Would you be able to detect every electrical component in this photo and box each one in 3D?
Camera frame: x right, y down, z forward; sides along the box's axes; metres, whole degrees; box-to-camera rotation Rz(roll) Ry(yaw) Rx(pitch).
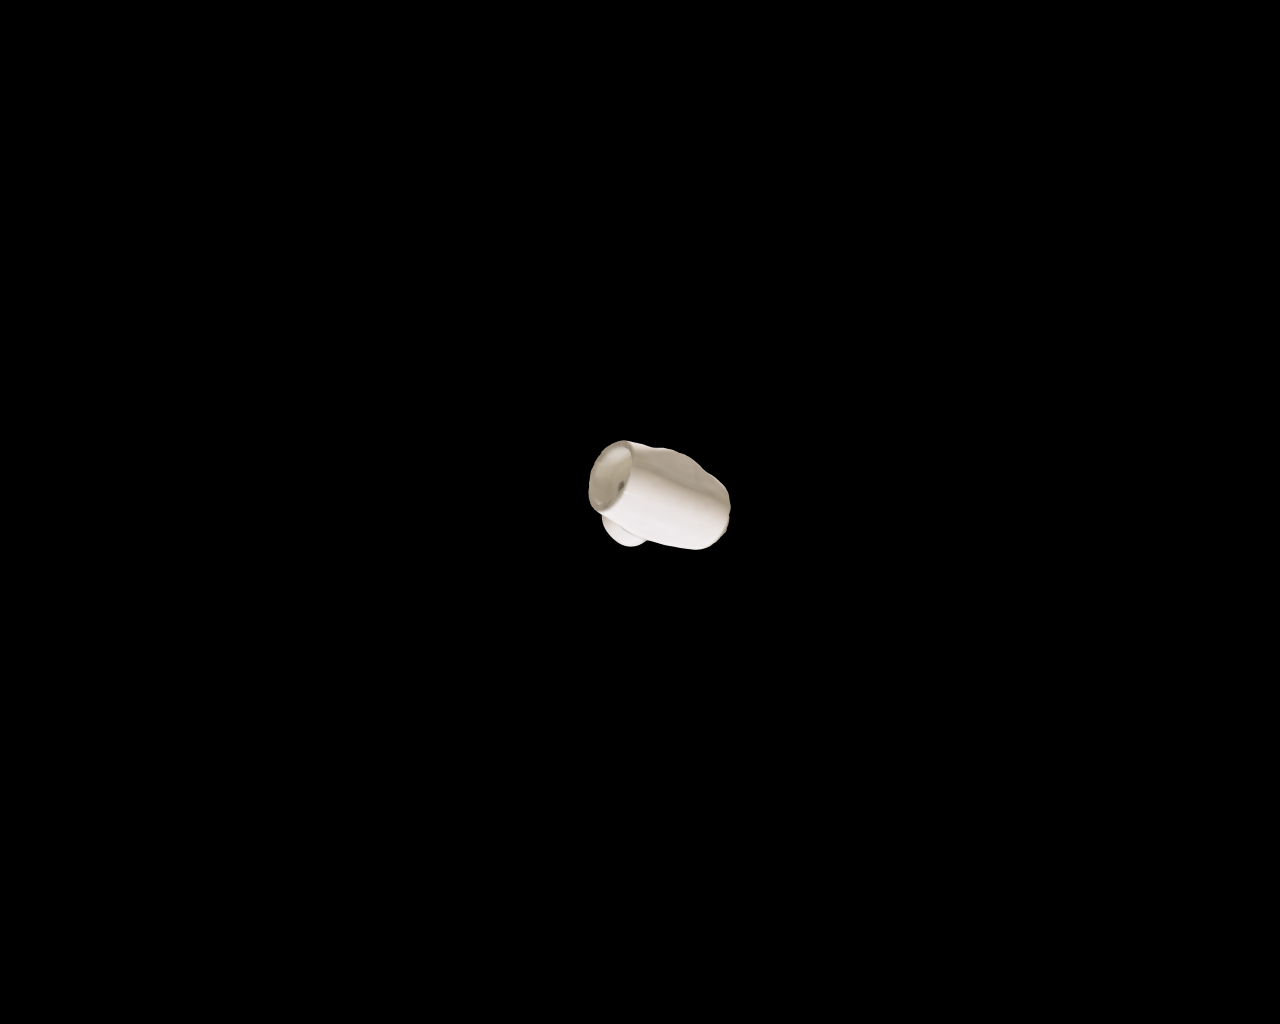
[{"bbox_3d":[0.001,-0.003,0.650,0.077,0.044,0.079,22,-36,-34],"label":"electrical component"}]
